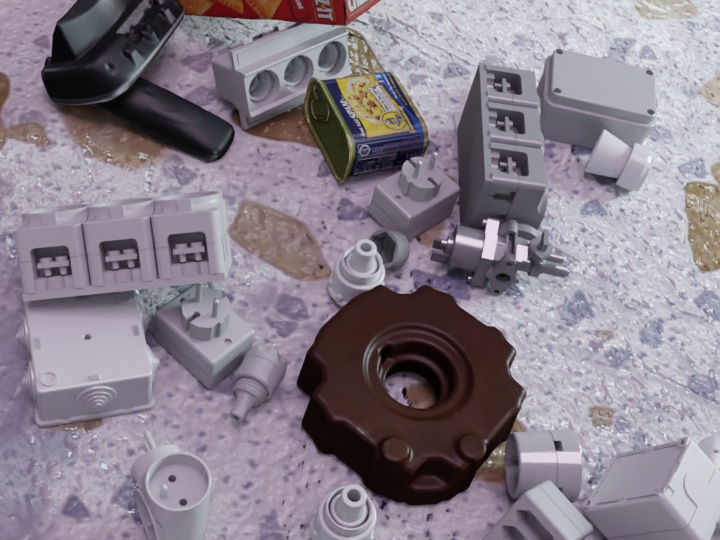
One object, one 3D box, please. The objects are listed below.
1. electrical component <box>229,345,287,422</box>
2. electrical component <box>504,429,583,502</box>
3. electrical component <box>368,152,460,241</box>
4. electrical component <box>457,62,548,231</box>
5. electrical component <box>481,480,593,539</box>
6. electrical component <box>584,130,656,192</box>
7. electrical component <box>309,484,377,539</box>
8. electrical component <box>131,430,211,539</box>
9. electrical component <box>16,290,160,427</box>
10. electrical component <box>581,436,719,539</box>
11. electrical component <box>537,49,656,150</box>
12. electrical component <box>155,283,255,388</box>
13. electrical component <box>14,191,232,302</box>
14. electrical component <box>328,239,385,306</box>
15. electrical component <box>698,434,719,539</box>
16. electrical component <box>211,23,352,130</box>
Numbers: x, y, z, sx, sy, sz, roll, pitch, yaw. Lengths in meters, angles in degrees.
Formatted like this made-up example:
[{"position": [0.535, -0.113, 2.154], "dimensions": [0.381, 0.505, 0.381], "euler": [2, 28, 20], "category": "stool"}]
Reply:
[{"position": [-0.082, 0.089, 0.829], "dimensions": [0.035, 0.035, 0.061], "euler": [23, 54, 6], "category": "electrical component"}, {"position": [0.138, 0.149, 0.818], "dimensions": [0.047, 0.055, 0.055], "euler": [1, 53, -6], "category": "electrical component"}, {"position": [0.052, -0.074, 0.955], "dimensions": [0.066, 0.076, 0.047], "euler": [-31, 65, -30], "category": "electrical component"}, {"position": [0.131, -0.104, 0.986], "dimensions": [0.062, 0.089, 0.150], "euler": [7, 52, -6], "category": "electrical component"}, {"position": [0.135, 0.190, 0.783], "dimensions": [0.047, 0.065, 0.077], "euler": [47, 29, 23], "category": "electrical component"}, {"position": [0.252, -0.105, 1.041], "dimensions": [0.055, 0.045, 0.045], "euler": [24, 52, 7], "category": "electrical component"}, {"position": [-0.009, 0.173, 0.762], "dimensions": [0.048, 0.062, 0.048], "euler": [6, 52, -7], "category": "electrical component"}, {"position": [-0.135, 0.148, 0.745], "dimensions": [0.044, 0.077, 0.079], "euler": [-19, 59, -24], "category": "electrical component"}, {"position": [-0.206, 0.063, 0.814], "dimensions": [0.100, 0.048, 0.099], "euler": [-8, 55, -17], "category": "electrical component"}, {"position": [0.217, 0.173, 0.799], "dimensions": [0.061, 0.096, 0.061], "euler": [49, 54, -10], "category": "electrical component"}, {"position": [0.235, -0.168, 1.078], "dimensions": [0.113, 0.057, 0.078], "euler": [12, 52, -2], "category": "electrical component"}, {"position": [-0.120, 0.040, 0.832], "dimensions": [0.066, 0.076, 0.047], "euler": [40, 56, 18], "category": "electrical component"}, {"position": [-0.179, -0.022, 0.832], "dimensions": [0.150, 0.061, 0.089], "euler": [-6, 10, -2], "category": "electrical component"}, {"position": [0.000, 0.000, 0.897], "dimensions": [0.048, 0.062, 0.048], "euler": [6, 52, -7], "category": "electrical component"}, {"position": [0.303, 0.176, 0.837], "dimensions": [0.079, 0.043, 0.077], "euler": [14, 52, -1], "category": "electrical component"}, {"position": [-0.076, -0.196, 1.029], "dimensions": [0.121, 0.078, 0.063], "euler": [-29, 42, -29], "category": "electrical component"}]
